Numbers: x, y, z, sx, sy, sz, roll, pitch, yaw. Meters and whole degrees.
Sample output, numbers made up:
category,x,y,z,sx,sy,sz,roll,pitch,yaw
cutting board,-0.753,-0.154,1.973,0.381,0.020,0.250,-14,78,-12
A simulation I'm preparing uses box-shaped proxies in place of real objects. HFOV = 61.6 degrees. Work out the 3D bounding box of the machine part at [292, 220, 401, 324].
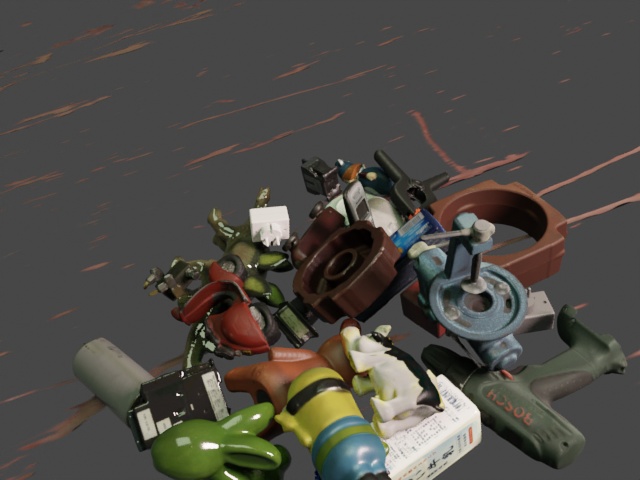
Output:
category,x,y,z,sx,sy,sz,roll,pitch,yaw
machine part,0.041,0.047,0.826,0.179,0.056,0.179,-34,25,19

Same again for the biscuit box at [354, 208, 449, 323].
category,x,y,z,sx,sy,sz,roll,pitch,yaw
biscuit box,0.117,0.042,0.868,0.202,0.062,0.059,-41,39,12

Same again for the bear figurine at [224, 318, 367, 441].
category,x,y,z,sx,sy,sz,roll,pitch,yaw
bear figurine,-0.017,0.197,0.776,0.196,0.120,0.132,-18,-12,-44

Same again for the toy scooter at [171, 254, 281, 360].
category,x,y,z,sx,sy,sz,roll,pitch,yaw
toy scooter,-0.151,0.114,0.823,0.135,0.075,0.184,-28,57,-12

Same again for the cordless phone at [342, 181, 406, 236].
category,x,y,z,sx,sy,sz,roll,pitch,yaw
cordless phone,0.087,-0.045,0.947,0.089,0.184,0.146,11,47,33

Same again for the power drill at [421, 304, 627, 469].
category,x,y,z,sx,sy,sz,roll,pitch,yaw
power drill,0.281,0.172,0.725,0.207,0.085,0.232,-25,41,-19

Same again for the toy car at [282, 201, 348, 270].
category,x,y,z,sx,sy,sz,roll,pitch,yaw
toy car,-0.002,-0.003,0.984,0.089,0.053,0.202,34,33,-1

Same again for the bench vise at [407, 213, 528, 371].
category,x,y,z,sx,sy,sz,roll,pitch,yaw
bench vise,0.187,0.045,0.698,0.129,0.240,0.224,-15,49,-2

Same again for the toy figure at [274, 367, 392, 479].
category,x,y,z,sx,sy,sz,roll,pitch,yaw
toy figure,0.022,0.223,0.618,0.089,0.082,0.180,-47,36,-3

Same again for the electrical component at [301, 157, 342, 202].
category,x,y,z,sx,sy,sz,roll,pitch,yaw
electrical component,-0.010,-0.140,1.166,0.048,0.074,0.119,-38,50,-26

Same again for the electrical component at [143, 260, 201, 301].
category,x,y,z,sx,sy,sz,roll,pitch,yaw
electrical component,-0.240,0.064,0.863,0.078,0.045,0.102,-48,27,-11

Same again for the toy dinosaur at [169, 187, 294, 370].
category,x,y,z,sx,sy,sz,roll,pitch,yaw
toy dinosaur,-0.161,0.078,0.945,0.199,0.104,0.471,8,54,19

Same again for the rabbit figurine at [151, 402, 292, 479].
category,x,y,z,sx,sy,sz,roll,pitch,yaw
rabbit figurine,-0.116,0.269,0.639,0.159,0.170,0.121,-30,42,10

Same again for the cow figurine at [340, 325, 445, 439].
category,x,y,z,sx,sy,sz,roll,pitch,yaw
cow figurine,0.087,0.163,0.689,0.098,0.068,0.167,-17,37,-9

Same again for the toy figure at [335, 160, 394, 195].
category,x,y,z,sx,sy,sz,roll,pitch,yaw
toy figure,0.095,-0.135,1.138,0.155,0.064,0.058,18,63,31

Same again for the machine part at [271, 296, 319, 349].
category,x,y,z,sx,sy,sz,roll,pitch,yaw
machine part,-0.018,0.114,0.893,0.084,0.039,0.139,42,52,6

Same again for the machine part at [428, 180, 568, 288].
category,x,y,z,sx,sy,sz,roll,pitch,yaw
machine part,0.292,-0.003,0.914,0.201,0.087,0.202,-23,40,-10

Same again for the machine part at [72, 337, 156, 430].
category,x,y,z,sx,sy,sz,roll,pitch,yaw
machine part,-0.314,0.223,0.844,0.244,0.079,0.079,24,53,37

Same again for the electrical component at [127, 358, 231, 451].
category,x,y,z,sx,sy,sz,roll,pitch,yaw
electrical component,-0.196,0.241,0.752,0.134,0.058,0.115,-16,73,-22
